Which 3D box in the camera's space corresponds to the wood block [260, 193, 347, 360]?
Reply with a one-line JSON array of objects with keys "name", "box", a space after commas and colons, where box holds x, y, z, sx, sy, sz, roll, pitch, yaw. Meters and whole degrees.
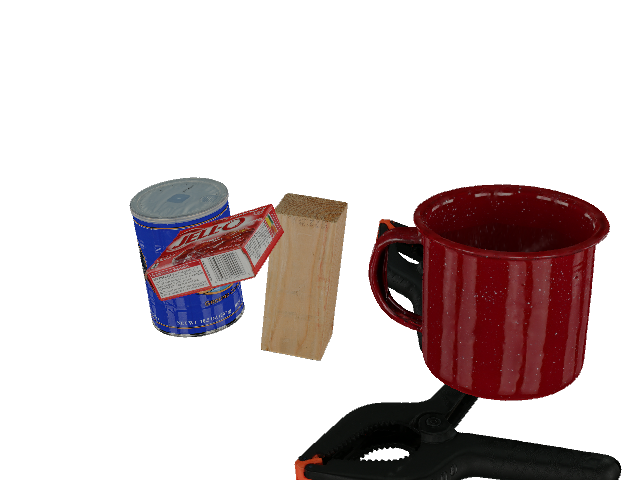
[{"name": "wood block", "box": [-0.023, 0.049, 1.486, 0.090, 0.206, 0.090, 10, 22, 8]}]

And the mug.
[{"name": "mug", "box": [0.080, 0.024, 0.532, 0.117, 0.081, 0.093, 6, 24, 17]}]

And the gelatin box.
[{"name": "gelatin box", "box": [-0.081, 0.009, 0.821, 0.089, 0.030, 0.073, -15, 22, 24]}]

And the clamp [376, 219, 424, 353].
[{"name": "clamp", "box": [0.116, 0.039, 1.011, 0.120, 0.039, 0.171, -6, 45, -27]}]

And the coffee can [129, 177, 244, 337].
[{"name": "coffee can", "box": [-0.140, 0.017, 1.135, 0.103, 0.140, 0.103, -5, 26, 2]}]

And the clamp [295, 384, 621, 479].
[{"name": "clamp", "box": [0.080, 0.135, 0.752, 0.209, 0.036, 0.165, -9, 29, -11]}]
